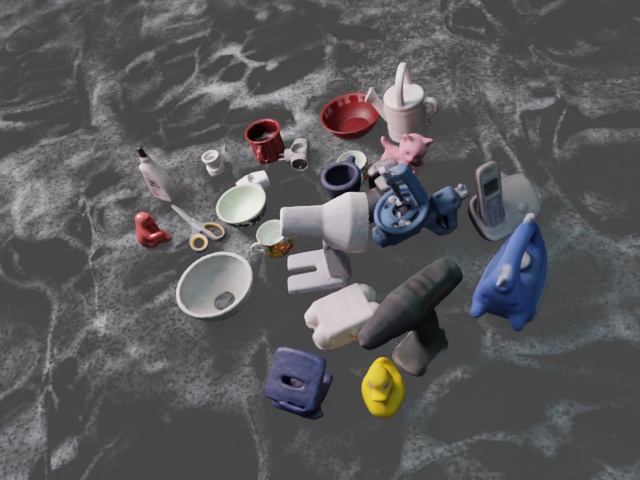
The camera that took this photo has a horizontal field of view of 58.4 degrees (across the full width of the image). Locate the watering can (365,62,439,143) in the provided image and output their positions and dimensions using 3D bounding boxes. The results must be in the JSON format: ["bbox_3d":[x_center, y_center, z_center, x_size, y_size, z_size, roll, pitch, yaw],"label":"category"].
[{"bbox_3d":[0.197,-0.336,1.388,0.172,0.194,0.101,-10,50,8],"label":"watering can"}]

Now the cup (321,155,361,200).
[{"bbox_3d":[0.060,-0.129,1.321,0.091,0.095,0.118,11,55,23],"label":"cup"}]

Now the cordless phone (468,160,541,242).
[{"bbox_3d":[0.370,-0.098,1.150,0.148,0.185,0.094,-31,50,-11],"label":"cordless phone"}]

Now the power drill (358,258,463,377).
[{"bbox_3d":[0.162,0.146,0.991,0.075,0.209,0.230,31,65,34],"label":"power drill"}]

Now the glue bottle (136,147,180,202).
[{"bbox_3d":[-0.416,-0.168,1.432,0.078,0.173,0.037,15,57,26],"label":"glue bottle"}]

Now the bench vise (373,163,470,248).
[{"bbox_3d":[0.194,-0.093,1.171,0.207,0.220,0.121,-31,50,-11],"label":"bench vise"}]

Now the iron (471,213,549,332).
[{"bbox_3d":[0.369,0.033,1.071,0.118,0.142,0.259,16,57,26],"label":"iron"}]

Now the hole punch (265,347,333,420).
[{"bbox_3d":[-0.039,0.258,1.032,0.108,0.091,0.101,11,55,23],"label":"hole punch"}]

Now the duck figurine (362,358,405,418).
[{"bbox_3d":[0.107,0.248,1.003,0.077,0.086,0.104,-3,51,13],"label":"duck figurine"}]

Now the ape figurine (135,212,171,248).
[{"bbox_3d":[-0.410,-0.029,1.370,0.076,0.092,0.077,-20,49,-1],"label":"ape figurine"}]

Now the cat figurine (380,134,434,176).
[{"bbox_3d":[0.199,-0.211,1.335,0.127,0.118,0.067,19,59,28],"label":"cat figurine"}]

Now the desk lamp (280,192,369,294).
[{"bbox_3d":[0.011,0.004,1.146,0.203,0.214,0.118,-10,50,7],"label":"desk lamp"}]

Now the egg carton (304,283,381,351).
[{"bbox_3d":[0.050,0.151,1.110,0.150,0.069,0.107,-25,49,-5],"label":"egg carton"}]

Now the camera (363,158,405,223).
[{"bbox_3d":[0.135,-0.106,1.277,0.137,0.101,0.143,-26,49,-6],"label":"camera"}]

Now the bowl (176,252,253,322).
[{"bbox_3d":[-0.212,0.111,1.212,0.167,0.075,0.167,-8,50,9],"label":"bowl"}]
